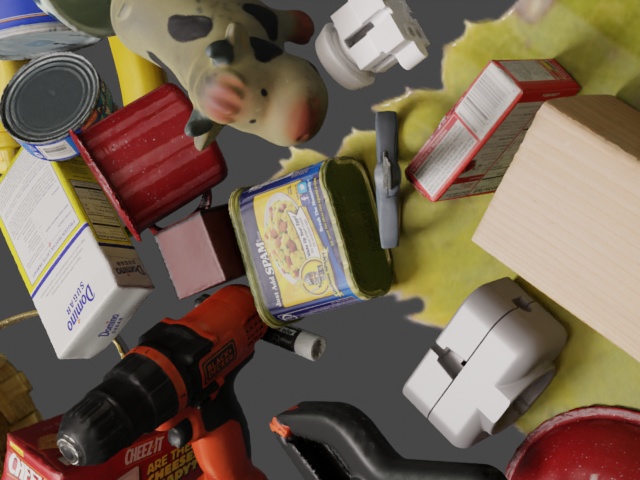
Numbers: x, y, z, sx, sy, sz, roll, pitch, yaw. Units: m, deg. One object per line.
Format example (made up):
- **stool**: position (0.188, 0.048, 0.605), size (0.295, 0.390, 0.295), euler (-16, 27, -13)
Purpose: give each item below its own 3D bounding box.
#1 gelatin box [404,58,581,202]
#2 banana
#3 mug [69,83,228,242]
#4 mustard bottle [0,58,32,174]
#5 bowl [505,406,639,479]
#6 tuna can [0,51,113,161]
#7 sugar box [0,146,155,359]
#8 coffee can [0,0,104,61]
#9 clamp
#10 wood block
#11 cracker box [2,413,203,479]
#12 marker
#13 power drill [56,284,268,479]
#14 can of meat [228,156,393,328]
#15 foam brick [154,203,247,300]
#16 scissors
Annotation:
- **gelatin box**: position (0.099, -0.064, 0.618), size (0.030, 0.073, 0.089), euler (51, 125, 21)
- **banana**: position (-0.142, -0.096, 0.828), size (0.070, 0.037, 0.198), euler (6, 101, 38)
- **mug**: position (-0.115, -0.050, 0.766), size (0.093, 0.081, 0.117), euler (45, 164, 51)
- **mustard bottle**: position (-0.285, -0.152, 0.918), size (0.096, 0.058, 0.191), euler (-10, 91, 40)
- **bowl**: position (0.165, 0.181, 0.620), size (0.162, 0.055, 0.162), euler (7, 102, 37)
- **tuna can**: position (-0.210, -0.106, 0.854), size (0.086, 0.033, 0.086), euler (-6, 64, 12)
- **sugar box**: position (-0.205, 0.001, 0.869), size (0.093, 0.048, 0.176), euler (-47, 60, 27)
- **coffee can**: position (-0.233, -0.221, 0.836), size (0.103, 0.102, 0.140), euler (-9, 92, 39)
- **clamp**: position (0.042, 0.179, 0.716), size (0.210, 0.036, 0.164), euler (25, 127, 45)
- **wood block**: position (0.195, 0.015, 0.545), size (0.206, 0.090, 0.091), euler (38, 119, 27)
- **cracker box**: position (-0.172, 0.230, 0.828), size (0.072, 0.163, 0.214), euler (25, 113, 31)
- **marker**: position (-0.048, 0.063, 0.792), size (0.121, 0.020, 0.020), euler (17, 108, 35)
- **power drill**: position (-0.095, 0.145, 0.739), size (0.057, 0.184, 0.188), euler (19, 128, 32)
- **can of meat**: position (-0.005, 0.001, 0.723), size (0.084, 0.057, 0.102), euler (-18, 87, 37)
- **foam brick**: position (-0.068, 0.004, 0.760), size (0.053, 0.078, 0.051), euler (-24, 87, 38)
- **scissors**: position (0.039, -0.052, 0.619), size (0.016, 0.202, 0.096), euler (-2, 73, 3)
